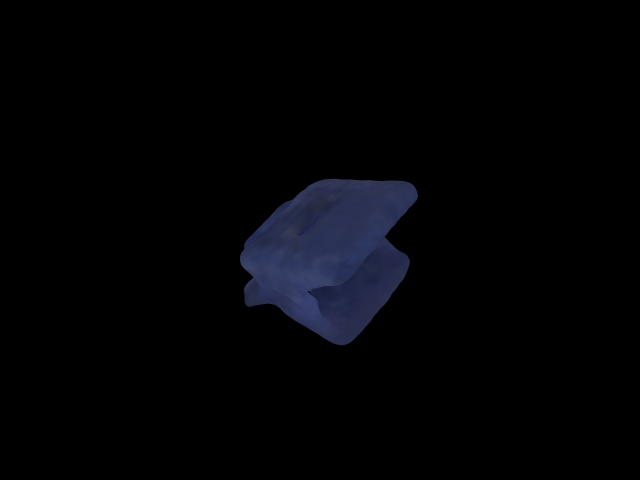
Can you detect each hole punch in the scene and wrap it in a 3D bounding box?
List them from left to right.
[{"bbox_3d":[0.004,0.001,0.400,0.100,0.091,0.109,27,53,23],"label":"hole punch"}]
